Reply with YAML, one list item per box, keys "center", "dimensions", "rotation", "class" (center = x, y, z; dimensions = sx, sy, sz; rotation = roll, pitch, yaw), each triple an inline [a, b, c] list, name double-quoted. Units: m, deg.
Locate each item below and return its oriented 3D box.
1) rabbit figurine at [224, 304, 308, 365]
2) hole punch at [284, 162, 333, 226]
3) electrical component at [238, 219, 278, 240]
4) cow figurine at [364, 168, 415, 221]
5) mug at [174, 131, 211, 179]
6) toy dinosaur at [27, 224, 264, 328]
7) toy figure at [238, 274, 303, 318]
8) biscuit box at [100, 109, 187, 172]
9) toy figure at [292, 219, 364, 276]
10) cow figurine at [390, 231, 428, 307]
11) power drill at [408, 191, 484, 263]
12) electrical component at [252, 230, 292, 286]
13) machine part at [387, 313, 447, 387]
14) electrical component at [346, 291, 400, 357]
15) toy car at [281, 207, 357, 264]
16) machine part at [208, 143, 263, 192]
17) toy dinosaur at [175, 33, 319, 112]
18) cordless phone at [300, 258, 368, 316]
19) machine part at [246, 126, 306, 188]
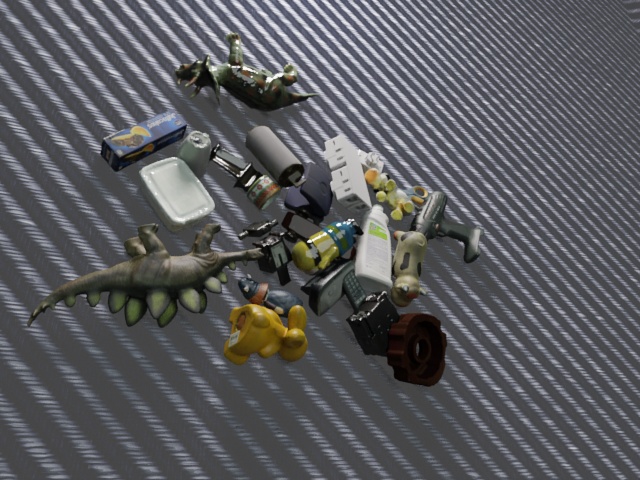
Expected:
- center: [-0.092, 0.196, 1.126]
  dimensions: [0.173, 0.162, 0.122]
  rotation: [33, 38, -28]
  class: "rabbit figurine"
- center: [-0.016, -0.123, 1.378]
  dimensions: [0.116, 0.092, 0.142]
  rotation: [25, 50, -17]
  class: "hole punch"
- center: [-0.147, -0.024, 1.264]
  dimensions: [0.094, 0.063, 0.021]
  rotation: [-32, 113, -36]
  class: "electrical component"
- center: [0.195, -0.132, 1.496]
  dimensions: [0.167, 0.068, 0.098]
  rotation: [51, 17, 6]
  class: "cow figurine"
- center: [-0.291, -0.212, 1.274]
  dimensions: [0.081, 0.107, 0.109]
  rotation: [36, 54, -6]
  class: "mug"
- center: [-0.333, 0.072, 1.090]
  dimensions: [0.471, 0.105, 0.198]
  rotation: [-7, 69, -25]
  class: "toy dinosaur"
- center: [-0.115, 0.129, 1.194]
  dimensions: [0.154, 0.064, 0.057]
  rotation: [24, 92, -7]
  class: "toy figure"
- center: [-0.408, -0.236, 1.256]
  dimensions: [0.059, 0.063, 0.203]
  rotation: [47, 53, 4]
  class: "biscuit box"
- center: [0.015, 0.011, 1.267]
  dimensions: [0.180, 0.082, 0.089]
  rotation: [-39, 82, -18]
  class: "toy figure"
- center: [0.225, 0.074, 1.354]
  dimensions: [0.085, 0.127, 0.194]
  rotation: [15, 85, -16]
  class: "cow figurine"
- center: [0.349, -0.011, 1.508]
  dimensions: [0.207, 0.086, 0.232]
  rotation: [24, 61, -4]
  class: "power drill"
- center: [-0.103, 0.045, 1.251]
  dimensions: [0.075, 0.048, 0.119]
  rotation: [-36, 122, -35]
  class: "electrical component"
- center: [0.227, 0.254, 1.255]
  dimensions: [0.179, 0.056, 0.179]
  rotation: [5, 82, -42]
  class: "machine part"
- center: [0.137, 0.203, 1.255]
  dimensions: [0.115, 0.058, 0.134]
  rotation: [-43, 111, -35]
  class: "electrical component"
- center: [-0.003, -0.004, 1.333]
  dimensions: [0.202, 0.053, 0.089]
  rotation: [28, 73, -9]
  class: "toy car"
- center: [-0.216, -0.180, 1.339]
  dimensions: [0.139, 0.039, 0.084]
  rotation: [37, 57, -5]
  class: "machine part"
- center: [-0.178, -0.414, 1.454]
  dimensions: [0.405, 0.131, 0.192]
  rotation: [17, 68, -23]
  class: "toy dinosaur"
- center: [0.054, 0.151, 1.264]
  dimensions: [0.146, 0.089, 0.184]
  rotation: [-39, 103, -38]
  class: "cordless phone"
- center: [-0.115, -0.210, 1.353]
  dimensions: [0.079, 0.079, 0.243]
  rotation: [-17, 53, -34]
  class: "machine part"
